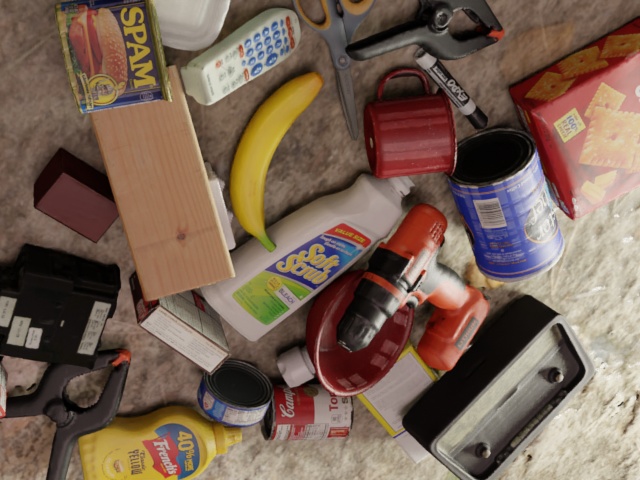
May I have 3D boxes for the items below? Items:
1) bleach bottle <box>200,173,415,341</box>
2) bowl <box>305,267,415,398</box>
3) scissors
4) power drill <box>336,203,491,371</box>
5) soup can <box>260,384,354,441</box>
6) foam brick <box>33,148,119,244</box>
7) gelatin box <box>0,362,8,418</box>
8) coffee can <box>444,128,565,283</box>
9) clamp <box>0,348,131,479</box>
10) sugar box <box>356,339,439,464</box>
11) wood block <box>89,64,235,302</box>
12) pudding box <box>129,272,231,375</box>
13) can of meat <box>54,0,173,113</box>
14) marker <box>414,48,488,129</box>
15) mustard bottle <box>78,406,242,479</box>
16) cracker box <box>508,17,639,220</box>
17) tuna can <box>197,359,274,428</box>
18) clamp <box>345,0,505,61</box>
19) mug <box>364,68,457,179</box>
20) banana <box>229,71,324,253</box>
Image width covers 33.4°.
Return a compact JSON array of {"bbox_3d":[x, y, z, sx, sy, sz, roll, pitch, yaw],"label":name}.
[{"bbox_3d":[-0.008,0.001,1.171,0.251,0.068,0.102,-38,126,8],"label":"bleach bottle"},{"bbox_3d":[0.036,0.096,1.223,0.161,0.055,0.162,-21,122,-38],"label":"bowl"},{"bbox_3d":[0.036,-0.199,1.081,0.096,0.016,0.201,-28,125,3],"label":"scissors"},{"bbox_3d":[0.109,0.075,1.202,0.184,0.057,0.187,-55,138,-10],"label":"power drill"},{"bbox_3d":[-0.017,0.208,1.296,0.102,0.068,0.068,2,121,-17],"label":"soup can"},{"bbox_3d":[-0.245,-0.044,1.082,0.078,0.053,0.051,34,108,-30],"label":"foam brick"},{"bbox_3d":[-0.370,0.143,1.156,0.030,0.073,0.089,-19,125,-2],"label":"gelatin box"},{"bbox_3d":[0.204,-0.038,1.177,0.103,0.103,0.140,-24,124,1],"label":"coffee can"},{"bbox_3d":[-0.291,0.205,1.212,0.210,0.036,0.164,-34,96,2],"label":"clamp"},{"bbox_3d":[0.110,0.198,1.337,0.093,0.048,0.176,-34,127,4],"label":"sugar box"},{"bbox_3d":[-0.154,-0.056,1.030,0.090,0.090,0.206,-16,99,-6],"label":"wood block"},{"bbox_3d":[-0.154,0.085,1.166,0.039,0.090,0.113,-44,123,13],"label":"pudding box"},{"bbox_3d":[-0.180,-0.165,0.934,0.084,0.057,0.102,-10,104,-4],"label":"can of meat"},{"bbox_3d":[0.142,-0.159,1.134,0.020,0.020,0.121,-40,123,11],"label":"marker"},{"bbox_3d":[-0.189,0.248,1.280,0.191,0.058,0.096,-8,110,-11],"label":"mustard bottle"},{"bbox_3d":[0.335,-0.140,1.166,0.214,0.072,0.164,-28,125,3],"label":"cracker box"},{"bbox_3d":[-0.099,0.179,1.244,0.086,0.086,0.034,10,120,-21],"label":"tuna can"},{"bbox_3d":[0.105,-0.216,1.066,0.171,0.039,0.120,19,109,-28],"label":"clamp"},{"bbox_3d":[0.090,-0.120,1.111,0.081,0.093,0.117,-7,95,-5],"label":"mug"},{"bbox_3d":[-0.053,-0.088,1.108,0.069,0.037,0.198,16,110,-1],"label":"banana"}]
